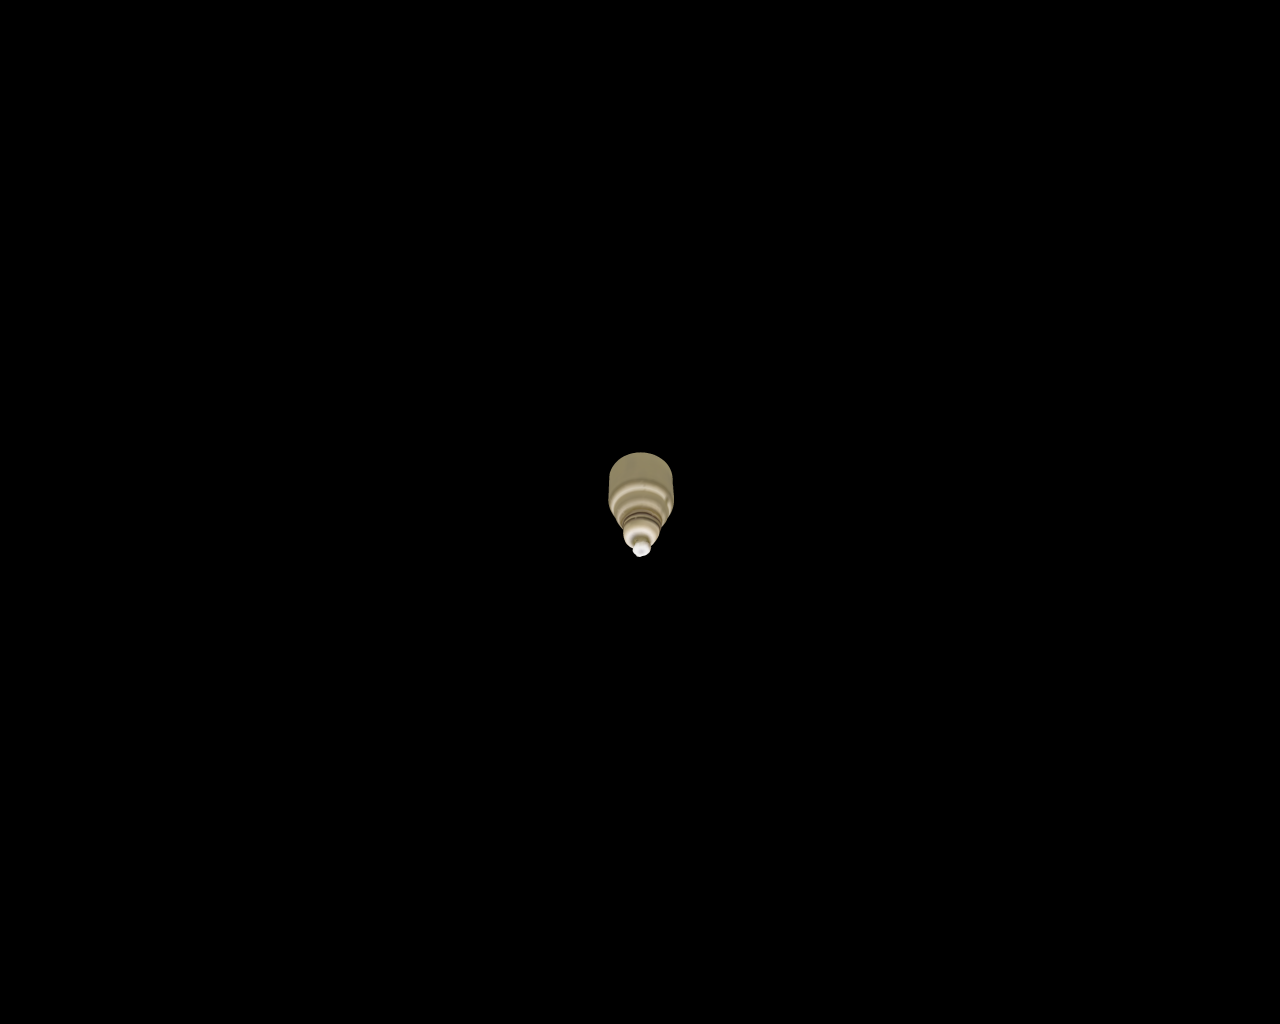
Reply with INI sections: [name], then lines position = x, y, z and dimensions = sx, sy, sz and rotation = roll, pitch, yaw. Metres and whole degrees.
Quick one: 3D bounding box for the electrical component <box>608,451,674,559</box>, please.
[electrical component]
position = 0.001, -0.003, 0.650
dimensions = 0.040, 0.040, 0.078
rotation = 0, 40, 0
